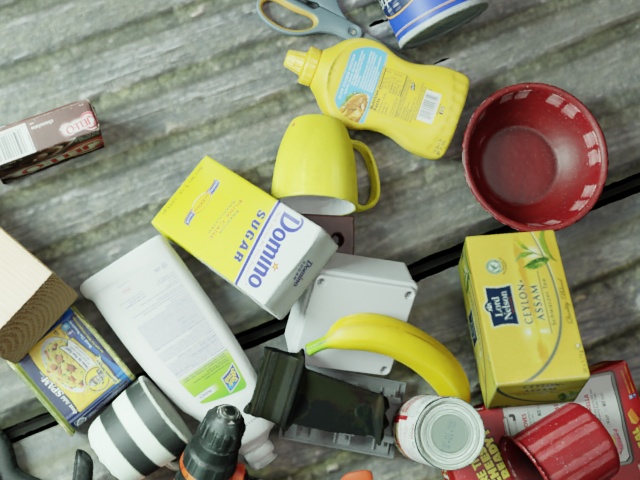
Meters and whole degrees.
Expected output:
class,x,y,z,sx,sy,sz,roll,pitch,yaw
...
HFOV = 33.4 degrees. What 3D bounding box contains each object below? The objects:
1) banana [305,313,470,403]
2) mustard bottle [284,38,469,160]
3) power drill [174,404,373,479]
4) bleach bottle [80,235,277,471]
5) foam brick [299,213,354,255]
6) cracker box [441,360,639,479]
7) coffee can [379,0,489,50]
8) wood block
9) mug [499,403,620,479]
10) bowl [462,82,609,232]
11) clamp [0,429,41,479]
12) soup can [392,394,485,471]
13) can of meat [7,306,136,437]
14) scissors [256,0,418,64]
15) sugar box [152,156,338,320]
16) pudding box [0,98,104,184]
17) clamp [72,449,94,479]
class,x,y,z,sx,sy,sz,roll,pitch,yaw
banana,0.084,0.114,1.051,0.197,0.070,0.037,25,40,-23
mustard bottle,0.054,-0.159,1.125,0.191,0.058,0.096,20,91,-6
power drill,-0.046,0.239,1.026,0.187,0.185,0.057,16,39,-9
bleach bottle,-0.129,0.124,1.067,0.102,0.068,0.251,-33,92,-9
foam brick,-0.007,0.001,1.103,0.078,0.051,0.053,1,84,-9
cracker box,0.238,0.234,1.107,0.213,0.072,0.164,-18,85,-9
coffee can,0.101,-0.287,1.124,0.102,0.103,0.140,-25,88,-11
wood block,-0.341,0.013,1.004,0.206,0.090,0.090,38,79,14
mug,0.239,0.219,1.024,0.081,0.093,0.117,-28,73,-14
bowl,0.223,-0.085,1.145,0.162,0.055,0.162,1,84,-9
clamp,-0.313,0.233,1.039,0.120,0.039,0.171,-27,95,-17
soup can,0.111,0.181,1.009,0.068,0.102,0.068,1,82,-7
can of meat,-0.244,0.127,1.051,0.084,0.057,0.102,-40,91,-12
scissors,0.032,-0.243,1.153,0.201,0.016,0.096,13,82,-7
sugar box,-0.076,-0.006,1.046,0.176,0.048,0.093,31,80,37
pudding box,-0.272,-0.096,1.053,0.113,0.090,0.039,-20,86,-10
clamp,-0.258,0.326,1.020,0.164,0.036,0.210,-24,100,-12
